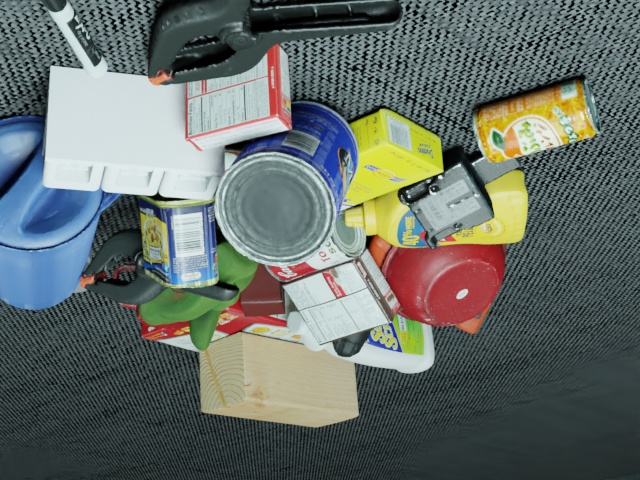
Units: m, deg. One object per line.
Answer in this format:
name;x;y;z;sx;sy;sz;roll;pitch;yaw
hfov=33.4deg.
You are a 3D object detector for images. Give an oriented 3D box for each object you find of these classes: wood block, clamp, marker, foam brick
wood block;-0.053;0.191;1.429;0.205;0.091;0.090;16;152;-42
clamp;-0.065;-0.173;0.814;0.210;0.036;0.164;-16;153;30
marker;-0.194;-0.166;0.837;0.020;0.020;0.121;-6;157;6
foam brick;-0.070;0.048;1.285;0.051;0.078;0.053;-5;157;0
clamp;-0.169;0.011;1.090;0.172;0.120;0.039;-7;176;17

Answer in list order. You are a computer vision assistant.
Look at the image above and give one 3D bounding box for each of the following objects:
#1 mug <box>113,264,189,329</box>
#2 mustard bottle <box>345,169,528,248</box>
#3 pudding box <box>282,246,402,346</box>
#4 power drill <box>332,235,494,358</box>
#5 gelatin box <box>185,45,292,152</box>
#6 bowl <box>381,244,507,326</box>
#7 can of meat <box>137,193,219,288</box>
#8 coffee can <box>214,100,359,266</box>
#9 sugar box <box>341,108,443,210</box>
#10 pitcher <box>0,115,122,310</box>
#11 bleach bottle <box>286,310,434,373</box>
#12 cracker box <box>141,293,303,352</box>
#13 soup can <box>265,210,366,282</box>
mug;-0.191;0.057;1.284;0.117;0.081;0.093;3;156;-15
mustard bottle;0.122;-0.030;1.147;0.191;0.058;0.096;-3;147;3
pudding box;0.025;0.066;1.234;0.114;0.039;0.090;-21;108;38
power drill;0.117;0.073;1.309;0.187;0.057;0.185;4;125;-28
gelatin box;-0.069;-0.120;0.893;0.089;0.073;0.030;-13;156;21
bowl;0.153;0.045;1.232;0.162;0.055;0.162;-11;127;-15
can of meat;-0.134;-0.005;1.005;0.057;0.084;0.102;-8;-166;-25
coffee can;-0.025;-0.053;0.932;0.103;0.140;0.103;4;115;9
sugar box;0.024;-0.070;1.058;0.177;0.048;0.093;-23;150;37
pitcher;-0.275;-0.018;1.061;0.149;0.145;0.243;14;158;-9
bleach bottle;0.051;0.122;1.403;0.068;0.102;0.250;-16;164;39
cracker box;-0.104;0.101;1.416;0.164;0.072;0.213;-20;153;37
soup can;-0.008;0.001;1.192;0.102;0.068;0.068;-20;152;35
